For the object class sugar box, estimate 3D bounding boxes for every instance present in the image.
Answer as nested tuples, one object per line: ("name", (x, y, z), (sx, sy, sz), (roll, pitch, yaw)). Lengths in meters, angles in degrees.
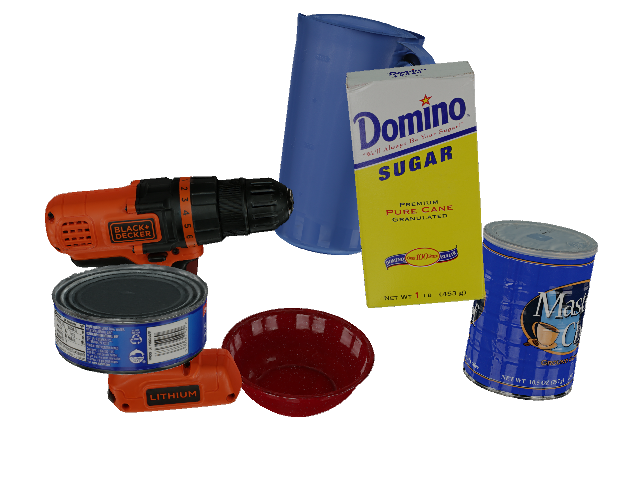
("sugar box", (0.072, -0.040, 0.795), (0.093, 0.176, 0.048), (-6, 23, 4))

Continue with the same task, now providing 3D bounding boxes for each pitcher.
("pitcher", (0.029, -0.109, 1.116), (0.145, 0.243, 0.149), (9, 16, -3))

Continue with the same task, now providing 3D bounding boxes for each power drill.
("power drill", (-0.107, 0.039, 0.826), (0.184, 0.188, 0.057), (-4, 26, 0))

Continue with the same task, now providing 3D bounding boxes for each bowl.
("bowl", (-0.025, 0.138, 1.135), (0.162, 0.055, 0.162), (3, 30, -2))

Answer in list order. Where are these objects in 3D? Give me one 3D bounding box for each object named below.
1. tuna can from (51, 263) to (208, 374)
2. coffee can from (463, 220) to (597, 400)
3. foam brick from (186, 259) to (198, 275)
("tuna can", (-0.106, 0.043, 0.598), (0.086, 0.034, 0.086), (2, 18, -1))
("coffee can", (0.192, 0.062, 0.983), (0.103, 0.140, 0.103), (6, 16, -2))
("foam brick", (-0.170, 0.012, 1.107), (0.078, 0.051, 0.053), (-6, 22, -19))
